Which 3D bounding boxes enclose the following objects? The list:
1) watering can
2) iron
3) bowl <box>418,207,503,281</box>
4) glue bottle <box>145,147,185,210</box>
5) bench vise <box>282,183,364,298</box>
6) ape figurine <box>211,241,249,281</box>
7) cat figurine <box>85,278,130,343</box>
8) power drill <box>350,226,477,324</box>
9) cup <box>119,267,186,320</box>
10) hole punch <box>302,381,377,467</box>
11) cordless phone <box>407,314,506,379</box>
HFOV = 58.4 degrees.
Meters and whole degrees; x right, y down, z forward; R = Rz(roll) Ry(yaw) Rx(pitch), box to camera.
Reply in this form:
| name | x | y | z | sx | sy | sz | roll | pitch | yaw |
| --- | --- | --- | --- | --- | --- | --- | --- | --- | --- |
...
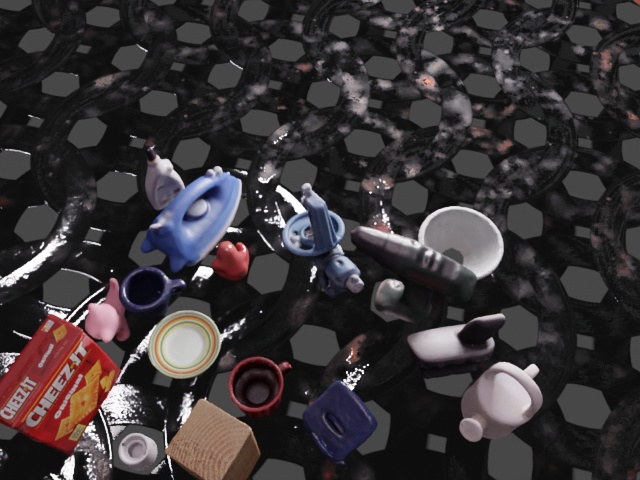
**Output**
| name | x | y | z | sx | sy | sz | roll | pitch | yaw |
| --- | --- | --- | --- | --- | --- | --- | --- | --- | --- |
| watering can | 0.300 | 0.264 | 0.938 | 0.100 | 0.194 | 0.173 | 26 | 63 | 13 |
| iron | -0.245 | -0.069 | 1.141 | 0.118 | 0.141 | 0.259 | 29 | 64 | 14 |
| bowl | 0.274 | 0.020 | 1.145 | 0.167 | 0.075 | 0.167 | 1 | 60 | -1 |
| glue bottle | -0.323 | -0.130 | 1.155 | 0.078 | 0.173 | 0.037 | -30 | 65 | -17 |
| bench vise | 0.017 | -0.005 | 1.067 | 0.207 | 0.220 | 0.122 | 32 | 65 | 16 |
| ape figurine | -0.175 | 0.034 | 1.113 | 0.078 | 0.092 | 0.076 | -19 | 62 | -12 |
| cat figurine | -0.382 | 0.132 | 1.036 | 0.067 | 0.118 | 0.128 | 5 | 60 | 2 |
| power drill | 0.157 | 0.069 | 1.037 | 0.229 | 0.208 | 0.076 | 18 | 61 | 8 |
| cup | -0.303 | 0.106 | 1.066 | 0.118 | 0.095 | 0.091 | -11 | 61 | -8 |
| hole punch | 0.032 | 0.309 | 0.964 | 0.101 | 0.091 | 0.108 | -36 | 67 | -19 |
| cordless phone | 0.237 | 0.168 | 0.996 | 0.147 | 0.185 | 0.094 | -11 | 61 | -8 |
